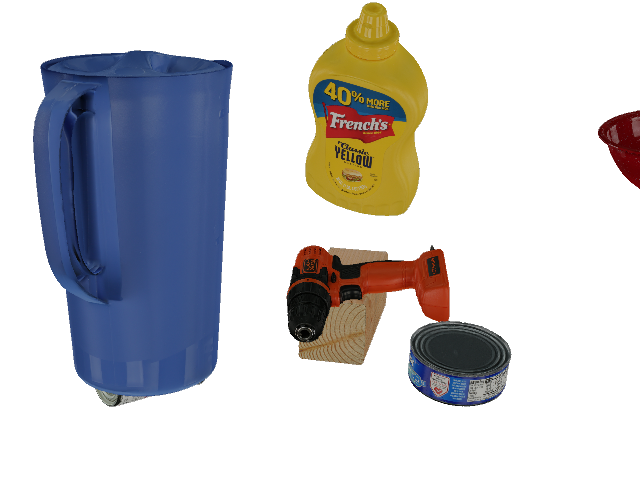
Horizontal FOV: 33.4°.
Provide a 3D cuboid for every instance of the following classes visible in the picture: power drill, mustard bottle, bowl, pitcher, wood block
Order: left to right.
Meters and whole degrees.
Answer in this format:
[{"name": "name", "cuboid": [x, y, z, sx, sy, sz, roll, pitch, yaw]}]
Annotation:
[{"name": "pitcher", "cuboid": [-0.135, -0.012, 0.772, 0.149, 0.243, 0.145, -5, 17, -21]}, {"name": "wood block", "cuboid": [0.036, 0.088, 1.506, 0.091, 0.090, 0.206, 5, 20, 10]}, {"name": "power drill", "cuboid": [0.054, 0.060, 1.242, 0.187, 0.057, 0.184, 0, 28, 3]}, {"name": "mustard bottle", "cuboid": [0.038, -0.108, 0.864, 0.096, 0.192, 0.058, 19, 49, 15]}, {"name": "bowl", "cuboid": [0.336, -0.076, 0.973, 0.162, 0.055, 0.162, -5, 22, 2]}]

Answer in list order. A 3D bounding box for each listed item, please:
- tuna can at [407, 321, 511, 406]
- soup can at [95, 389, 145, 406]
[{"name": "tuna can", "cuboid": [0.118, 0.105, 0.912, 0.086, 0.034, 0.086, 3, 26, -2]}, {"name": "soup can", "cuboid": [-0.175, 0.126, 1.089, 0.102, 0.068, 0.069, -11, 7, -36]}]
